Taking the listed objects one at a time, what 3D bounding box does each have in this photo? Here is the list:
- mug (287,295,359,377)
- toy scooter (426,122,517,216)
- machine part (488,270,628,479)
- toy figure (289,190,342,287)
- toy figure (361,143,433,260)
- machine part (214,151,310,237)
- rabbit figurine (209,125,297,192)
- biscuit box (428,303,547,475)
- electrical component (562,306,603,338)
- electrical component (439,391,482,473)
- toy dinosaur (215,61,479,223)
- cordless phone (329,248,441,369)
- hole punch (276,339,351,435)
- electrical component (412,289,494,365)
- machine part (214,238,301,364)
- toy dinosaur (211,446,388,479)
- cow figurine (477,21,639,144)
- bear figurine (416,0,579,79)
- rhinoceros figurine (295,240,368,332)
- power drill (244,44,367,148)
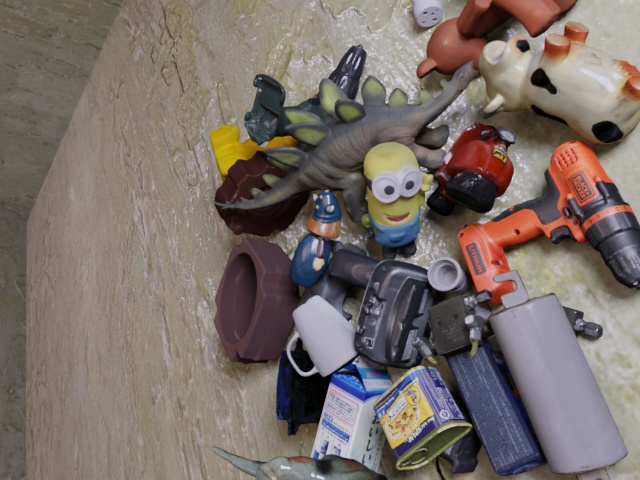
[{"bbox_3d":[-0.002,0.145,0.808,0.109,0.081,0.107,-34,81,1],"label":"mug"},{"bbox_3d":[0.202,-0.100,0.688,0.135,0.075,0.184,-56,3,-4],"label":"toy scooter"},{"bbox_3d":[0.244,0.146,0.559,0.079,0.079,0.243,-33,68,40],"label":"machine part"},{"bbox_3d":[-0.004,-0.003,0.828,0.064,0.058,0.154,30,108,27],"label":"toy figure"},{"bbox_3d":[0.100,-0.052,0.755,0.082,0.180,0.089,-32,52,-16],"label":"toy figure"},{"bbox_3d":[-0.105,-0.082,1.007,0.179,0.179,0.056,-55,47,24],"label":"machine part"},{"bbox_3d":[-0.116,-0.151,1.067,0.162,0.173,0.122,76,167,-47],"label":"rabbit figurine"},{"bbox_3d":[0.204,0.169,0.641,0.063,0.059,0.203,-43,49,33],"label":"biscuit box"},{"bbox_3d":[0.269,0.106,0.611,0.094,0.021,0.063,14,91,49],"label":"electrical component"},{"bbox_3d":[0.154,0.234,0.692,0.119,0.047,0.074,25,99,51],"label":"electrical component"},{"bbox_3d":[0.027,-0.129,0.823,0.471,0.198,0.105,-34,29,33],"label":"toy dinosaur"},{"bbox_3d":[0.072,0.091,0.776,0.184,0.088,0.146,19,95,40],"label":"cordless phone"},{"bbox_3d":[-0.021,0.232,0.860,0.092,0.116,0.142,-12,69,57],"label":"hole punch"},{"bbox_3d":[0.158,0.105,0.633,0.102,0.045,0.078,-26,61,43],"label":"electrical component"},{"bbox_3d":[-0.119,0.114,1.010,0.201,0.087,0.201,47,122,54],"label":"machine part"},{"bbox_3d":[0.049,0.342,0.656,0.405,0.192,0.131,33,111,41],"label":"toy dinosaur"},{"bbox_3d":[0.270,-0.175,0.617,0.195,0.085,0.127,38,144,24],"label":"cow figurine"},{"bbox_3d":[0.225,-0.279,0.720,0.132,0.120,0.195,42,145,9],"label":"bear figurine"},{"bbox_3d":[0.018,0.088,0.889,0.112,0.073,0.190,45,112,35],"label":"rhinoceros figurine"},{"bbox_3d":[-0.024,-0.236,0.925,0.086,0.207,0.231,35,118,26],"label":"power drill"}]
